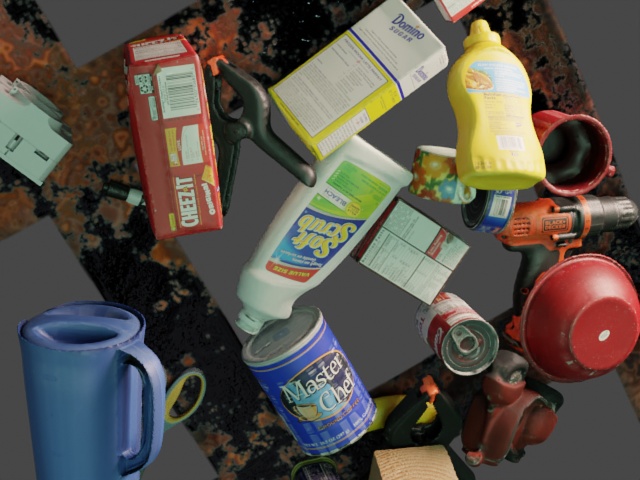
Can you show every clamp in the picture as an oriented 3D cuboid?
[{"bbox_3d":[0.128,0.244,1.277,0.164,0.036,0.210,-1,129,-17],"label":"clamp"},{"bbox_3d":[-0.091,-0.110,1.146,0.120,0.039,0.171,-27,95,11],"label":"clamp"}]

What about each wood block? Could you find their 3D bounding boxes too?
[{"bbox_3d":[0.102,0.350,1.266,0.090,0.091,0.206,-2,127,-13],"label":"wood block"}]

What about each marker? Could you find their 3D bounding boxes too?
[{"bbox_3d":[-0.179,-0.040,1.164,0.121,0.020,0.020,19,100,-17],"label":"marker"}]

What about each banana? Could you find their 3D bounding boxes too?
[{"bbox_3d":[0.076,0.221,1.288,0.197,0.037,0.070,-2,105,-13],"label":"banana"}]

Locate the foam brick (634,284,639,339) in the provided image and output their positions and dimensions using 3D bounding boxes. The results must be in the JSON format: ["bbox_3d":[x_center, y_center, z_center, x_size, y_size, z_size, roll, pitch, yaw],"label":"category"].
[{"bbox_3d":[0.408,0.090,1.307,0.053,0.078,0.051,0,107,-13],"label":"foam brick"}]

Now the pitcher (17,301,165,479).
[{"bbox_3d":[-0.245,0.199,1.154,0.145,0.149,0.243,-3,109,-14],"label":"pitcher"}]

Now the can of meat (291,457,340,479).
[{"bbox_3d":[0.005,0.326,1.277,0.057,0.084,0.102,-10,108,-11],"label":"can of meat"}]

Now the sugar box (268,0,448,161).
[{"bbox_3d":[0.040,-0.174,1.140,0.176,0.093,0.048,-35,155,-3],"label":"sugar box"}]

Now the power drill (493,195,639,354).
[{"bbox_3d":[0.291,0.038,1.278,0.184,0.057,0.188,-4,104,-12],"label":"power drill"}]

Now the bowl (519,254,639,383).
[{"bbox_3d":[0.316,0.100,1.241,0.162,0.055,0.162,-5,106,-18],"label":"bowl"}]

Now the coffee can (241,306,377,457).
[{"bbox_3d":[-0.011,0.160,1.216,0.103,0.103,0.140,-31,110,-3],"label":"coffee can"}]

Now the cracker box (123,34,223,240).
[{"bbox_3d":[-0.148,-0.108,1.049,0.072,0.214,0.164,-10,107,-9],"label":"cracker box"}]

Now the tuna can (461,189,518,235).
[{"bbox_3d":[0.191,-0.051,1.212,0.033,0.086,0.086,8,103,-14],"label":"tuna can"}]

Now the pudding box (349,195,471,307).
[{"bbox_3d":[0.105,0.012,1.236,0.113,0.039,0.090,32,96,-17],"label":"pudding box"}]

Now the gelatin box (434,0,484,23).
[{"bbox_3d":[0.149,-0.295,1.163,0.073,0.030,0.089,-36,110,0],"label":"gelatin box"}]

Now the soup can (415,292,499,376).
[{"bbox_3d":[0.157,0.107,1.240,0.068,0.102,0.068,-4,106,-12],"label":"soup can"}]

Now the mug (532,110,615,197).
[{"bbox_3d":[0.283,-0.100,1.222,0.117,0.081,0.093,18,100,-17],"label":"mug"}]

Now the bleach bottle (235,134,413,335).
[{"bbox_3d":[-0.008,0.001,1.194,0.102,0.068,0.251,32,98,-17],"label":"bleach bottle"}]

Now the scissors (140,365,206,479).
[{"bbox_3d":[-0.210,0.222,1.233,0.096,0.016,0.202,37,95,-19],"label":"scissors"}]

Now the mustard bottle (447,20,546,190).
[{"bbox_3d":[0.186,-0.152,1.164,0.096,0.058,0.191,1,72,-21],"label":"mustard bottle"}]
